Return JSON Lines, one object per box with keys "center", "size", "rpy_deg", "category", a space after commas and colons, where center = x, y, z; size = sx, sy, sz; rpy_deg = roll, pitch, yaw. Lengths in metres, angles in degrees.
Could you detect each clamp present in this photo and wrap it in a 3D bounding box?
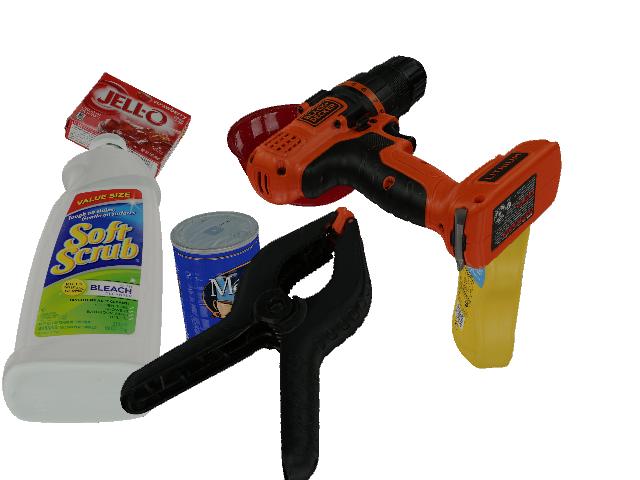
{"center": [-0.016, 0.055, 0.592], "size": [0.120, 0.171, 0.039], "rpy_deg": [30, -25, 25], "category": "clamp"}

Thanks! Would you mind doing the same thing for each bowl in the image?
{"center": [-0.015, -0.080, 1.085], "size": [0.162, 0.055, 0.162], "rpy_deg": [2, 33, -2], "category": "bowl"}

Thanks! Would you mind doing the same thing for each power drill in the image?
{"center": [0.069, -0.062, 0.751], "size": [0.188, 0.057, 0.184], "rpy_deg": [24, 49, 34], "category": "power drill"}

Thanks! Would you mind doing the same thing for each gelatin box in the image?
{"center": [-0.169, -0.101, 0.941], "size": [0.089, 0.073, 0.030], "rpy_deg": [28, -45, -3], "category": "gelatin box"}

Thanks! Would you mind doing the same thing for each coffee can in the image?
{"center": [-0.117, 0.050, 1.262], "size": [0.103, 0.140, 0.103], "rpy_deg": [-4, 26, 2], "category": "coffee can"}

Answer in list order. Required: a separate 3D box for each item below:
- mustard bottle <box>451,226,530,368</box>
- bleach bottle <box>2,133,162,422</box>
{"center": [0.163, 0.021, 1.015], "size": [0.058, 0.192, 0.096], "rpy_deg": [-2, 33, -4], "category": "mustard bottle"}
{"center": [-0.167, 0.012, 0.777], "size": [0.102, 0.251, 0.068], "rpy_deg": [1, -45, -10], "category": "bleach bottle"}
